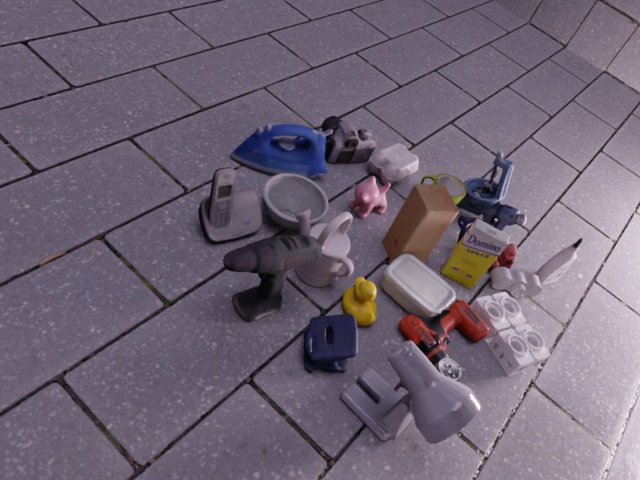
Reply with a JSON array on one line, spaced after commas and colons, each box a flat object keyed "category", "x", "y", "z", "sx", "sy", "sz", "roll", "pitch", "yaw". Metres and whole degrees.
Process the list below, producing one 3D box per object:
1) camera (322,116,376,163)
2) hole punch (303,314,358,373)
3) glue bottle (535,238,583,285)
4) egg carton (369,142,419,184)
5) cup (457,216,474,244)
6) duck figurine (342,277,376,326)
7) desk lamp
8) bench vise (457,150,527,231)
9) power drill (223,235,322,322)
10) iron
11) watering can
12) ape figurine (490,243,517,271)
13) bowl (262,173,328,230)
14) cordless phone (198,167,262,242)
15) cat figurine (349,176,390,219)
[{"category": "camera", "x": 0.074, "y": -0.301, "z": 1.650, "sx": 0.143, "sy": 0.100, "sz": 0.136, "roll": -7, "pitch": 53, "yaw": -29}, {"category": "hole punch", "x": 0.020, "y": 0.207, "z": 1.167, "sx": 0.101, "sy": 0.091, "sz": 0.108, "roll": 11, "pitch": 46, "yaw": -14}, {"category": "glue bottle", "x": 0.647, "y": 0.054, "z": 1.529, "sx": 0.078, "sy": 0.173, "sz": 0.037, "roll": -8, "pitch": 53, "yaw": -29}, {"category": "egg carton", "x": 0.216, "y": -0.221, "z": 1.662, "sx": 0.107, "sy": 0.069, "sz": 0.151, "roll": 44, "pitch": 47, "yaw": 18}, {"category": "cup", "x": 0.389, "y": 0.002, "z": 1.517, "sx": 0.092, "sy": 0.095, "sz": 0.117, "roll": -14, "pitch": 57, "yaw": -33}, {"category": "duck figurine", "x": 0.098, "y": 0.132, "z": 1.274, "sx": 0.078, "sy": 0.086, "sz": 0.104, "roll": -4, "pitch": 51, "yaw": -26}, {"category": "desk lamp", "x": 0.166, "y": 0.293, "z": 1.066, "sx": 0.203, "sy": 0.213, "sz": 0.118, "roll": 42, "pitch": 47, "yaw": 16}, {"category": "bench vise", "x": 0.502, "y": -0.136, "z": 1.605, "sx": 0.207, "sy": 0.219, "sz": 0.121, "roll": 27, "pitch": 44, "yaw": 2}, {"category": "power drill", "x": -0.108, "y": 0.071, "z": 1.151, "sx": 0.230, "sy": 0.208, "sz": 0.075, "roll": -19, "pitch": 59, "yaw": -36}, {"category": "iron", "x": -0.095, "y": -0.251, "z": 1.500, "sx": 0.259, "sy": 0.141, "sz": 0.118, "roll": 5, "pitch": 48, "yaw": -20}, {"category": "watering can", "x": 0.010, "y": 0.005, "z": 1.274, "sx": 0.173, "sy": 0.194, "sz": 0.101, "roll": 29, "pitch": 44, "yaw": 3}, {"category": "ape figurine", "x": 0.489, "y": 0.046, "z": 1.524, "sx": 0.078, "sy": 0.092, "sz": 0.076, "roll": 9, "pitch": 47, "yaw": -16}, {"category": "bowl", "x": -0.068, "y": -0.082, "z": 1.405, "sx": 0.168, "sy": 0.074, "sz": 0.167, "roll": 13, "pitch": 46, "yaw": -13}, {"category": "cordless phone", "x": -0.190, "y": -0.090, "z": 1.278, "sx": 0.148, "sy": 0.185, "sz": 0.094, "roll": -18, "pitch": 59, "yaw": -35}, {"category": "cat figurine", "x": 0.134, "y": -0.119, "z": 1.498, "sx": 0.128, "sy": 0.117, "sz": 0.067, "roll": -19, "pitch": 59, "yaw": -36}]
